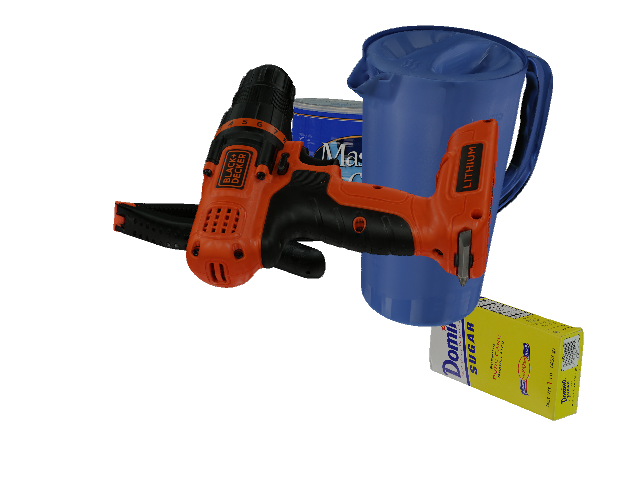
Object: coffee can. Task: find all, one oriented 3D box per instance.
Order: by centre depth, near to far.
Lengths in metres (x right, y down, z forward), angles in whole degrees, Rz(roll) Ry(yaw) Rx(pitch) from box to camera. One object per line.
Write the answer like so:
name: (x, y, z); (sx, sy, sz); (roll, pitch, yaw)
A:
coffee can: (0.017, -0.077, 1.140); (0.103, 0.140, 0.103); (4, 12, -1)

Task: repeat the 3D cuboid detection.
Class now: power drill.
power drill: (0.018, -0.044, 0.688); (0.188, 0.184, 0.057); (3, -39, 11)

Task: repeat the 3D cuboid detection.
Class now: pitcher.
pitcher: (0.105, -0.054, 0.913); (0.149, 0.243, 0.144); (12, 31, 16)

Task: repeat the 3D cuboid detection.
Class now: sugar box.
sugar box: (0.192, 0.117, 1.130); (0.048, 0.093, 0.177); (-9, 17, -42)

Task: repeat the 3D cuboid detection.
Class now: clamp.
clamp: (-0.081, -0.006, 0.940); (0.210, 0.036, 0.164); (6, 13, -1)
